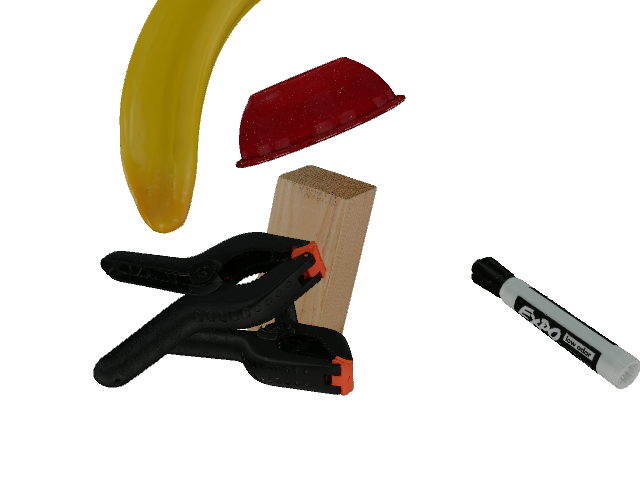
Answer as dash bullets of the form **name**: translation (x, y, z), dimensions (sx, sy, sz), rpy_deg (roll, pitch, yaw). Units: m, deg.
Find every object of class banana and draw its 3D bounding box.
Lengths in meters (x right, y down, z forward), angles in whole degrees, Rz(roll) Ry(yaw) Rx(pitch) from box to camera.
- **banana**: translation (-0.049, -0.093, 0.497), dimensions (0.070, 0.197, 0.037), rpy_deg (23, -27, 14)

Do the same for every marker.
- **marker**: translation (0.129, 0.043, 0.604), dimensions (0.020, 0.020, 0.121), rpy_deg (0, 28, -40)

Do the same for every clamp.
- **clamp**: translation (-0.036, 0.090, 0.963), dimensions (0.210, 0.036, 0.164), rpy_deg (14, 23, 43)
- **clamp**: translation (-0.082, 0.043, 0.738), dimensions (0.172, 0.120, 0.039), rpy_deg (-11, -40, 15)

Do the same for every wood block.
- **wood block**: translation (-0.012, 0.028, 1.233), dimensions (0.090, 0.206, 0.090), rpy_deg (20, 20, 20)

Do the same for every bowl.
- **bowl**: translation (-0.010, -0.119, 0.939), dimensions (0.162, 0.055, 0.162), rpy_deg (-22, 10, 4)
